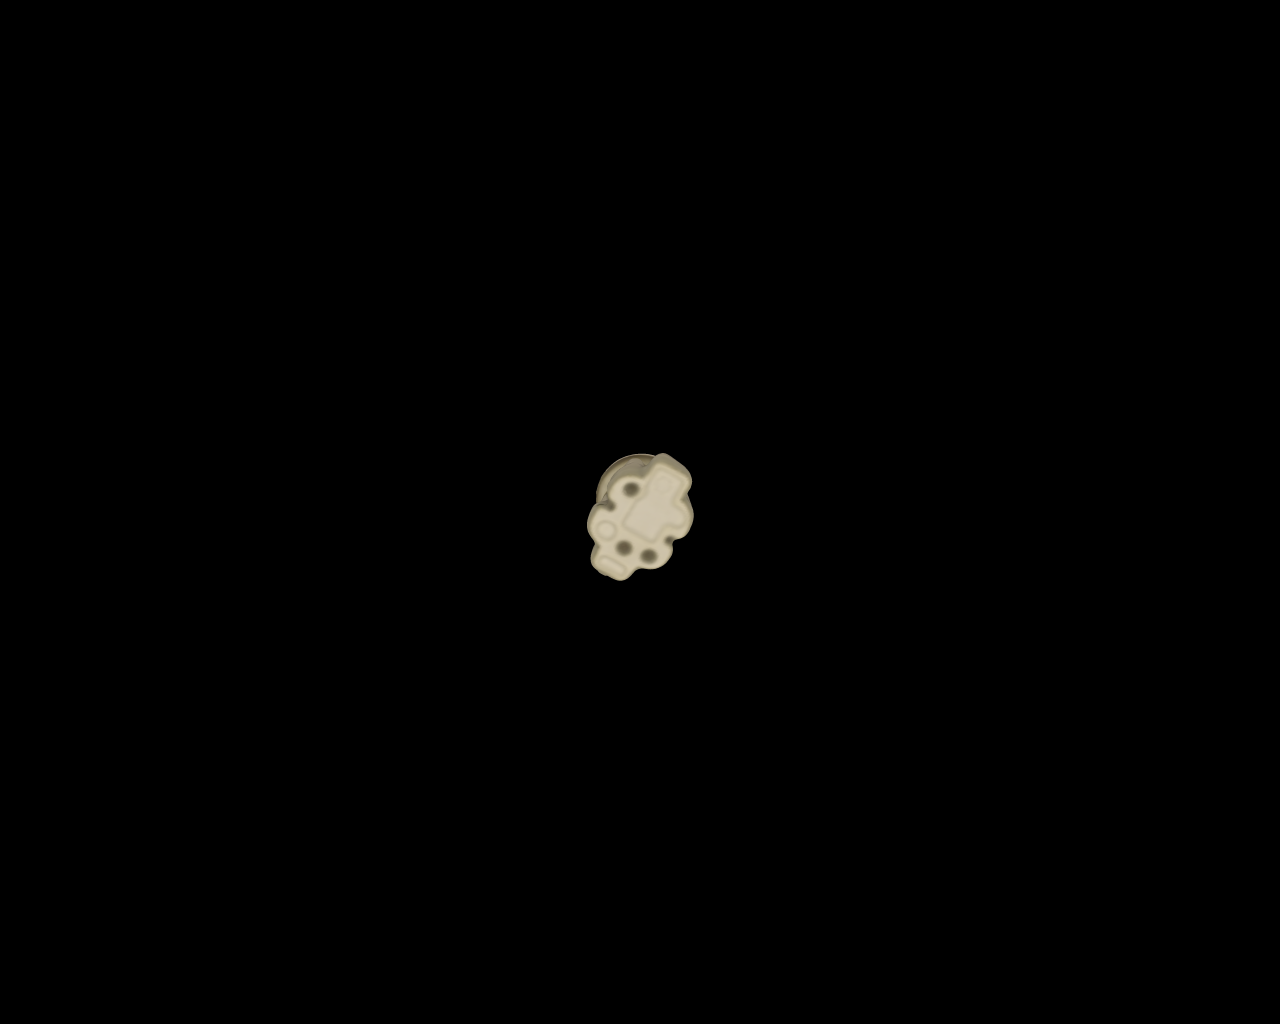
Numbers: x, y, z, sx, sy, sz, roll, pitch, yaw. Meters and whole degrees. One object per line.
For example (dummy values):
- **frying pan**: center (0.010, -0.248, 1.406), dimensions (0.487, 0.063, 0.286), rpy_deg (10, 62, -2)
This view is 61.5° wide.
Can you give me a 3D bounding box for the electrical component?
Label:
- **electrical component**: center (0.001, -0.003, 0.650), dimensions (0.058, 0.078, 0.057), rpy_deg (30, 16, -9)
